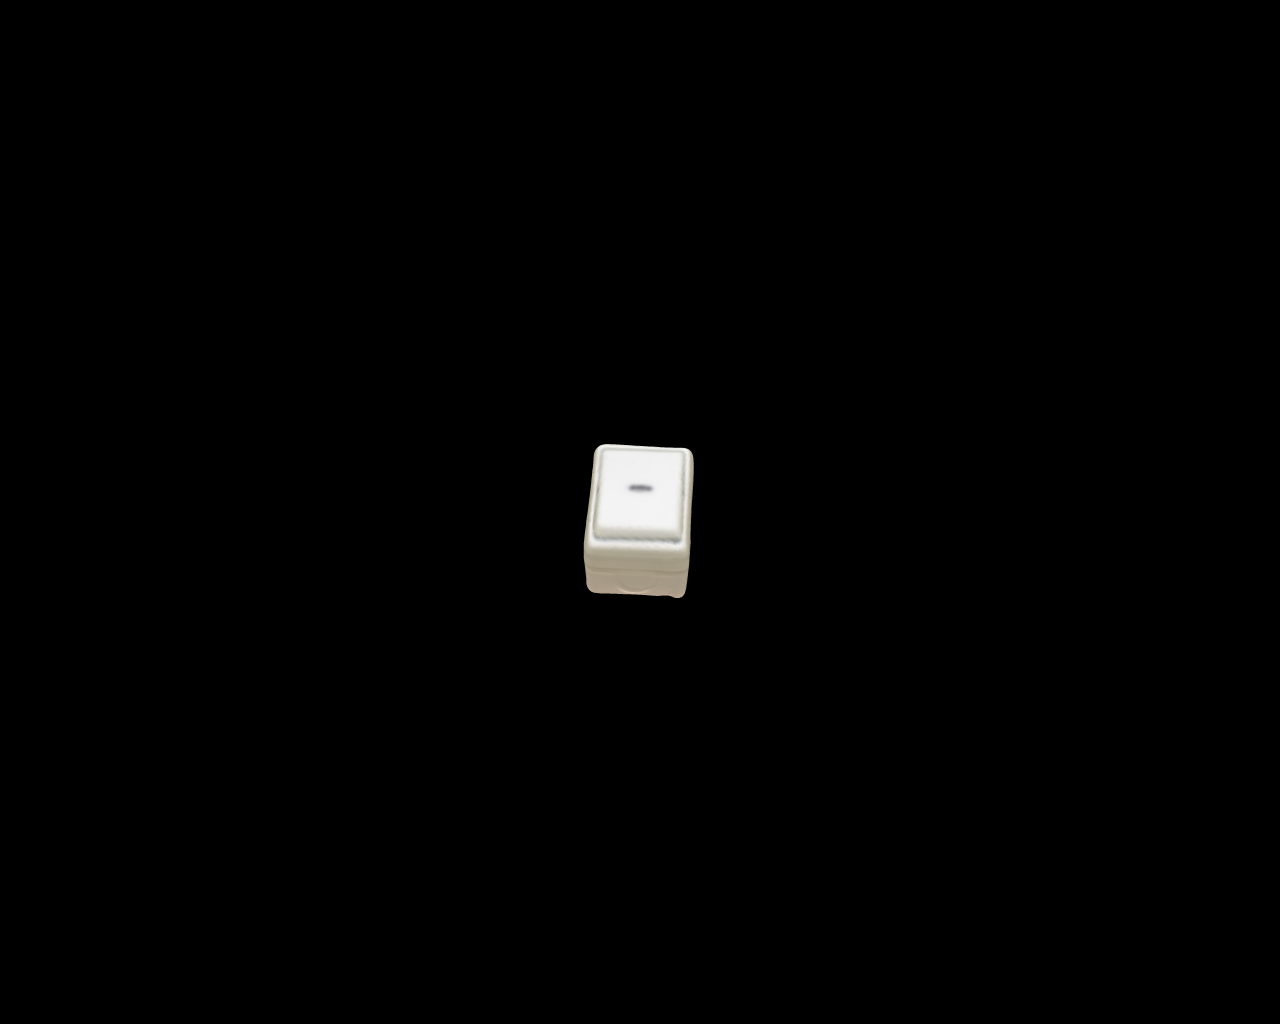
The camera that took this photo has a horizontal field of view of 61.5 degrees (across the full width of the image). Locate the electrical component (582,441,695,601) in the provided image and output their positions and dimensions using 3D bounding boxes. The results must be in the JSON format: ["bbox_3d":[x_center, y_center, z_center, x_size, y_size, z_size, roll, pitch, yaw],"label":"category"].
[{"bbox_3d":[0.001,-0.003,0.650,0.062,0.096,0.061,3,-36,2],"label":"electrical component"}]
